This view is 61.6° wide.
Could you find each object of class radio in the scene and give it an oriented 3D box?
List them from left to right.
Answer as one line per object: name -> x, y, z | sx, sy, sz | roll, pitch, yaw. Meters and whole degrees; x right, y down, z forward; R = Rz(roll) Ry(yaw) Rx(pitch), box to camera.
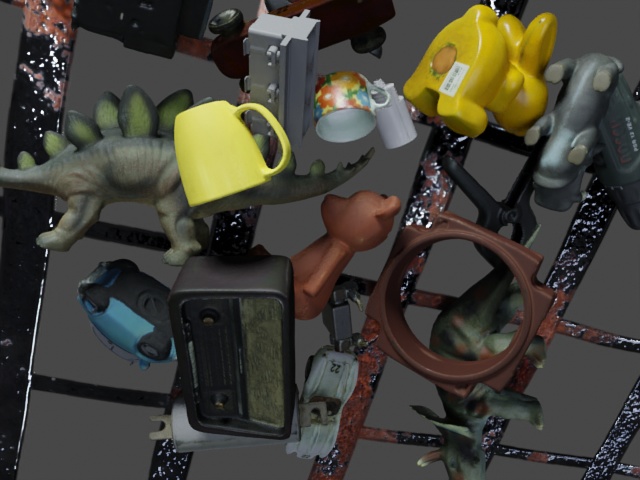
radio -> -0.095, 0.128, 0.627 | 0.131, 0.073, 0.229 | 3, 120, 2

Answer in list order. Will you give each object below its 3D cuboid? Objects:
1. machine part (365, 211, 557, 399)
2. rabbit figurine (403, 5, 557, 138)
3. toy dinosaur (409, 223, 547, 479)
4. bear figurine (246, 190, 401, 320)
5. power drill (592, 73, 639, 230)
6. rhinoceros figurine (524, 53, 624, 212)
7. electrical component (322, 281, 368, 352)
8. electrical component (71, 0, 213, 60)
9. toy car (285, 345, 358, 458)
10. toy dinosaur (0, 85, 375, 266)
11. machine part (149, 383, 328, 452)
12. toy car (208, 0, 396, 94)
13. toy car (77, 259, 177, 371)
machine part -> 0.174, 0.080, 0.685 | 0.202, 0.087, 0.201 | 29, 103, 20
rabbit figurine -> 0.210, -0.192, 0.646 | 0.173, 0.122, 0.162 | 20, 98, -30
toy dinosaur -> 0.221, 0.173, 0.776 | 0.192, 0.131, 0.404 | -1, 100, 15
bear figurine -> 0.002, 0.000, 0.675 | 0.132, 0.120, 0.196 | 34, 97, -8
power drill -> 0.453, -0.150, 0.705 | 0.207, 0.086, 0.231 | -35, 110, 14
rhinoceros figurine -> 0.300, -0.126, 0.647 | 0.112, 0.073, 0.190 | -22, 126, -49
electrical component -> 0.033, 0.106, 0.742 | 0.045, 0.078, 0.102 | -11, 103, -12
electrical component -> -0.179, -0.255, 0.550 | 0.134, 0.058, 0.114 | 7, 139, -23
toy car -> 0.001, 0.248, 0.805 | 0.073, 0.056, 0.201 | 12, 109, -13
toy dinosaur -> -0.163, -0.073, 0.631 | 0.471, 0.105, 0.198 | 4, 107, -21
machine part -> -0.112, 0.243, 0.737 | 0.243, 0.079, 0.079 | -5, 112, -2
toy car -> -0.022, -0.226, 0.575 | 0.202, 0.053, 0.089 | -16, 131, 15
toy car -> -0.239, 0.106, 0.693 | 0.161, 0.109, 0.103 | 34, 121, -10
